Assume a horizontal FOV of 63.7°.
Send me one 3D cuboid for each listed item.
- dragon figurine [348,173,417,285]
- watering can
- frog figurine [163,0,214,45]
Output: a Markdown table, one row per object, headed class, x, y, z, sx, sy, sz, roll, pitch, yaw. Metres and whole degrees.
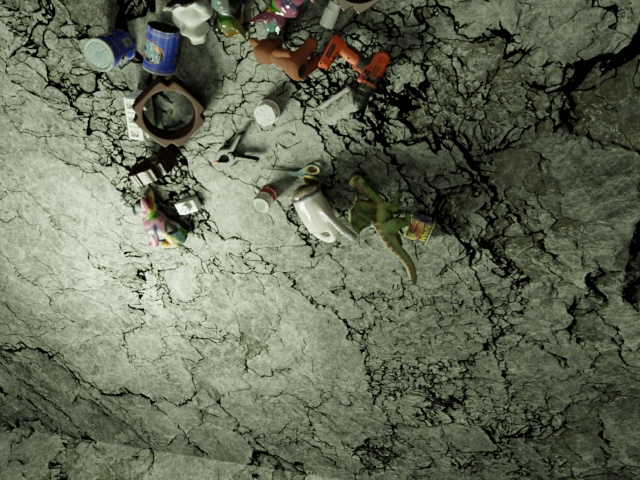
| class | x | y | z | sx | sy | sz | roll | pitch | yaw |
| --- | --- | --- | --- | --- | --- | --- | --- | --- | --- |
| dragon figurine | 0.186 | -0.049 | 1.689 | 0.243 | 0.418 | 0.120 | 3 | 151 | -34 |
| watering can | 0.005 | -0.088 | 1.742 | 0.222 | 0.105 | 0.347 | 60 | 160 | -14 |
| frog figurine | -0.384 | -0.684 | 1.575 | 0.137 | 0.125 | 0.157 | -17 | 152 | 15 |
